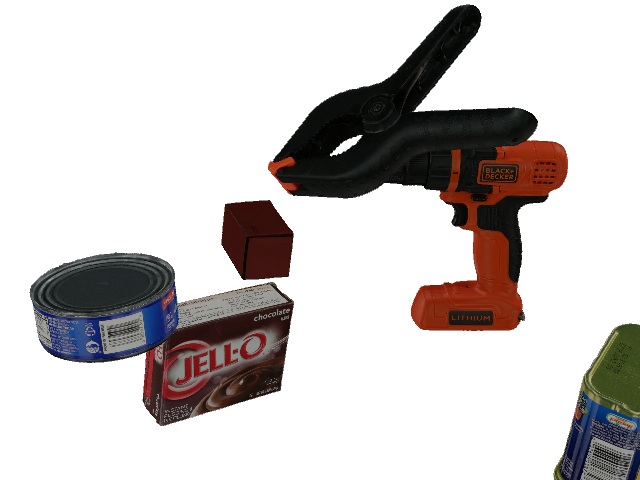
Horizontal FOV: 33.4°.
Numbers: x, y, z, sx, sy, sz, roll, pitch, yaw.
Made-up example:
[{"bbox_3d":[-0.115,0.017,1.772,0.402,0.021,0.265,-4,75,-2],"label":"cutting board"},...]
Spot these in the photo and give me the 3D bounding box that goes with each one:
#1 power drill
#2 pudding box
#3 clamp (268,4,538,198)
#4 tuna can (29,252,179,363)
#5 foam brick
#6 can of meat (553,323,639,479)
[{"bbox_3d":[0.129,-0.008,0.993,0.184,0.188,0.057,2,25,-2],"label":"power drill"},{"bbox_3d":[-0.080,0.087,0.833,0.113,0.090,0.039,-14,39,-33],"label":"pudding box"},{"bbox_3d":[0.051,-0.070,0.674,0.171,0.120,0.039,-35,-48,8],"label":"clamp"},{"bbox_3d":[-0.128,0.039,0.641,0.086,0.034,0.086,-3,23,1],"label":"tuna can"},{"bbox_3d":[-0.066,-0.001,1.107,0.052,0.051,0.078,-4,30,-21],"label":"foam brick"},{"bbox_3d":[0.200,0.114,0.703,0.057,0.084,0.101,21,35,23],"label":"can of meat"}]
